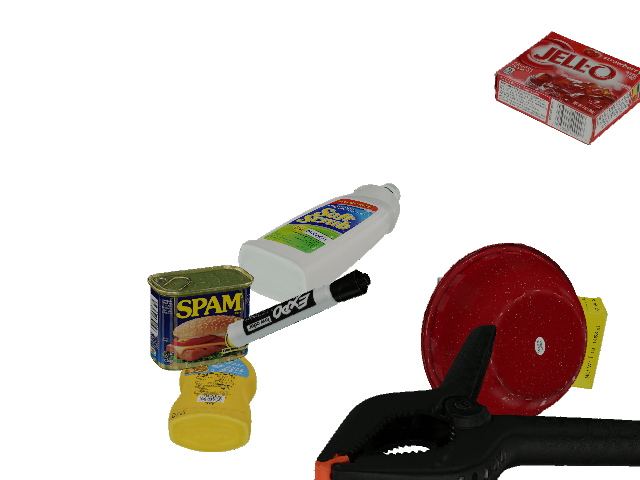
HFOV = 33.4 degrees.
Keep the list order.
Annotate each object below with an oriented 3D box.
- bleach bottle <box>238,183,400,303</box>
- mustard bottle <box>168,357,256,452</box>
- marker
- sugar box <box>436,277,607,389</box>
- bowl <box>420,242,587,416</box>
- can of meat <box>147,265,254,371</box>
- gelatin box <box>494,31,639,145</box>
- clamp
[{"bbox_3d":[0.015,-0.011,1.309,0.103,0.068,0.250,20,37,28],"label":"bleach bottle"},{"bbox_3d":[-0.128,0.184,1.324,0.096,0.058,0.191,0,26,1],"label":"mustard bottle"},{"bbox_3d":[-0.016,0.050,0.792,0.121,0.020,0.020,-24,-11,24],"label":"marker"},{"bbox_3d":[0.205,0.098,1.130,0.176,0.093,0.048,6,21,2],"label":"sugar box"},{"bbox_3d":[0.168,0.084,0.897,0.161,0.162,0.055,0,4,-22],"label":"bowl"},{"bbox_3d":[-0.119,0.076,1.057,0.101,0.084,0.058,-6,20,-28],"label":"can of meat"},{"bbox_3d":[0.187,-0.117,0.802,0.089,0.030,0.073,33,55,32],"label":"gelatin box"},{"bbox_3d":[0.080,0.106,0.627,0.209,0.036,0.165,-10,24,-27],"label":"clamp"}]
